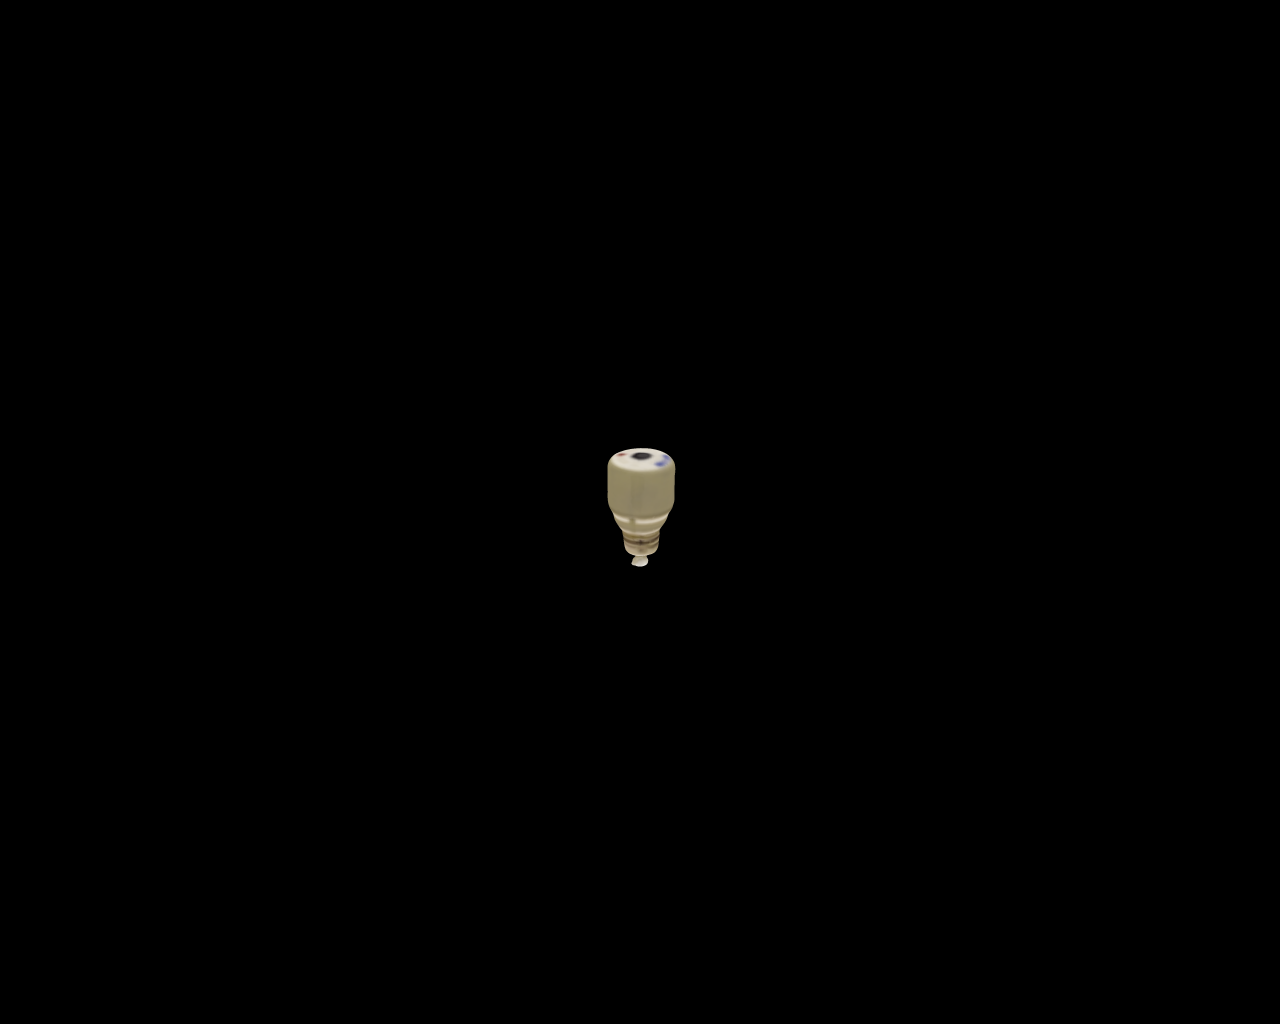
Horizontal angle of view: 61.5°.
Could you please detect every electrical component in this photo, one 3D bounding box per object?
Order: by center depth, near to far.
[{"bbox_3d":[0.001,-0.003,0.650,0.040,0.078,0.040,0,24,0],"label":"electrical component"}]
